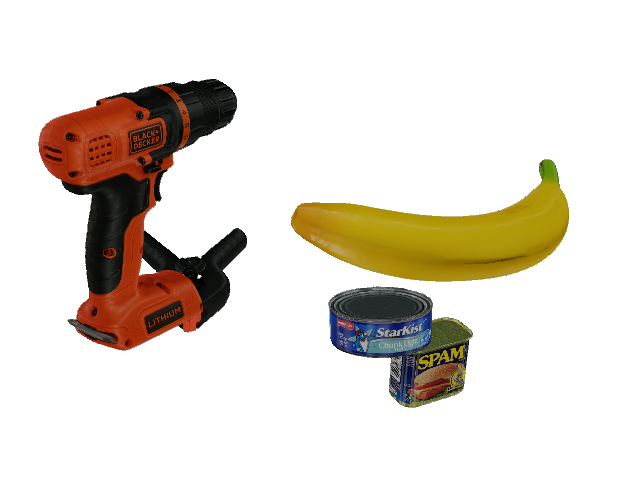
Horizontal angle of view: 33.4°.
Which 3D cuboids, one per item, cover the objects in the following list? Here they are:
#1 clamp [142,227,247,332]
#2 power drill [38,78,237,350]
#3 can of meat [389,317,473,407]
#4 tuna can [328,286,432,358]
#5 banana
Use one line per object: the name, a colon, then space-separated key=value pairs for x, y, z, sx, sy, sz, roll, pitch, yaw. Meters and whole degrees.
clamp: x=-0.123 y=0.032 z=1.083 sx=0.120 sy=0.039 sz=0.171 roll=-11 pitch=34 yaw=-10
power drill: x=-0.130 y=-0.024 z=0.815 sx=0.057 sy=0.188 sz=0.184 roll=16 pitch=27 yaw=35
can of meat: x=0.135 y=0.152 z=1.326 sx=0.101 sy=0.084 sz=0.058 roll=-11 pitch=29 yaw=-27
tuna can: x=0.049 y=0.067 z=0.878 sx=0.086 sy=0.034 sz=0.086 roll=-1 pitch=15 yaw=0
banana: x=0.079 y=-0.005 z=0.618 sx=0.197 sy=0.037 sz=0.070 roll=-10 pitch=43 yaw=-32
